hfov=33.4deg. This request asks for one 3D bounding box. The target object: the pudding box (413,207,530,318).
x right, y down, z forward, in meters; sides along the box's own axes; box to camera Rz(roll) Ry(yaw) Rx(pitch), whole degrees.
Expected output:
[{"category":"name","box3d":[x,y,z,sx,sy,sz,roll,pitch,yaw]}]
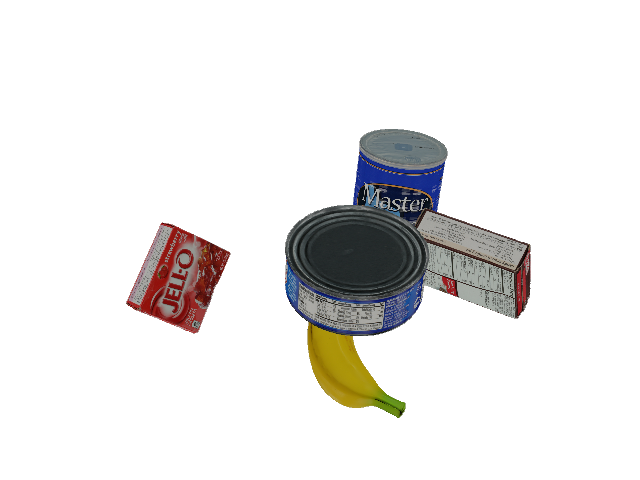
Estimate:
[{"category":"pudding box","box3d":[0.146,0.023,1.035,0.114,0.039,0.090,19,-29,22]}]

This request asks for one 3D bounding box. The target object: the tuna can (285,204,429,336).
[{"category":"tuna can","box3d":[0.021,0.018,0.641,0.086,0.034,0.086,2,39,-2]}]

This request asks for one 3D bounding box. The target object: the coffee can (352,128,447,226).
[{"category":"coffee can","box3d":[0.089,-0.048,1.264,0.103,0.140,0.103,5,28,-3]}]

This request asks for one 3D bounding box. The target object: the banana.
[{"category":"banana","box3d":[0.022,0.077,0.876,0.069,0.037,0.198,15,32,-14]}]

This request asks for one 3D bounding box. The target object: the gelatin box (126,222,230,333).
[{"category":"gelatin box","box3d":[-0.137,0.037,1.040,0.073,0.089,0.030,28,-8,-38]}]
